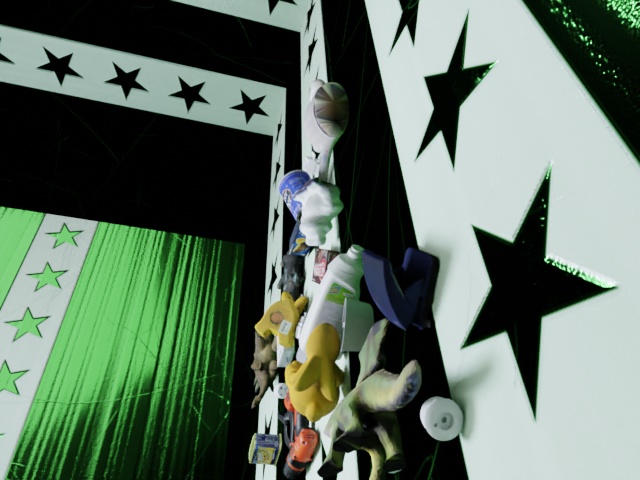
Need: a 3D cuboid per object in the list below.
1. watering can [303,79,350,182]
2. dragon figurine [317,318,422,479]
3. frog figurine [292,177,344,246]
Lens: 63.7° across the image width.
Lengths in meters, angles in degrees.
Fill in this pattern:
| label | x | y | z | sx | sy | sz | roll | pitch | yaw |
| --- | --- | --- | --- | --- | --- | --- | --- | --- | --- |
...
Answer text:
| label | x | y | z | sx | sy | sz | roll | pitch | yaw |
| --- | --- | --- | --- | --- | --- | --- | --- | --- | --- |
| watering can | 0.016 | -0.301 | 1.468 | 0.223 | 0.104 | 0.349 | 153 | 112 | -74 |
| dragon figurine | 0.077 | 0.227 | 0.801 | 0.249 | 0.122 | 0.401 | -84 | 12 | -51 |
| frog figurine | 0.004 | -0.067 | 1.327 | 0.136 | 0.123 | 0.161 | -26 | 74 | 31 |
